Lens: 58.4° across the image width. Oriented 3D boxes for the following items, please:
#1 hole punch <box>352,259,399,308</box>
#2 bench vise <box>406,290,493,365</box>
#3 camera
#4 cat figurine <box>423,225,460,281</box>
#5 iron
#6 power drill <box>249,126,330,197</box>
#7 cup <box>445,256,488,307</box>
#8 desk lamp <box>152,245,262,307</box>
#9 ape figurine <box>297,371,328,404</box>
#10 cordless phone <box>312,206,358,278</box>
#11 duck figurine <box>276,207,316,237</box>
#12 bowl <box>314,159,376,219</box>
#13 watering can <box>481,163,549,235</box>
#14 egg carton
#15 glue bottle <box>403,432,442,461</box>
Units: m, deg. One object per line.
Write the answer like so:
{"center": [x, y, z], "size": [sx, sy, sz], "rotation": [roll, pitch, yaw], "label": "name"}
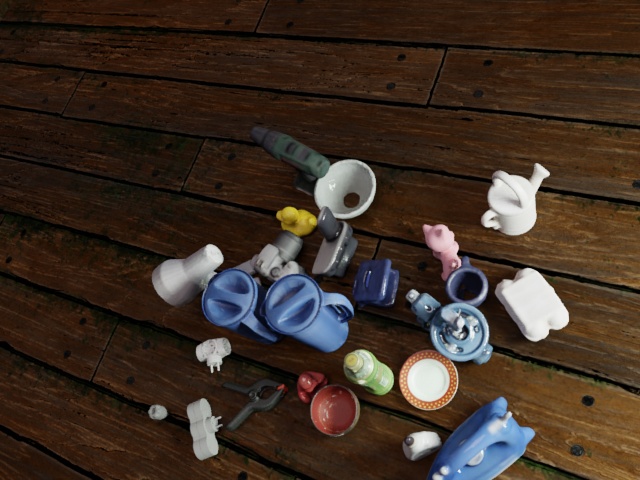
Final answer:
{"center": [0.126, 0.102, 1.361], "size": [0.100, 0.091, 0.109], "rotation": [4, 69, 23], "label": "hole punch"}
{"center": [0.255, 0.176, 1.203], "size": [0.206, 0.220, 0.121], "rotation": [18, 75, 27], "label": "bench vise"}
{"center": [-0.094, 0.047, 1.468], "size": [0.142, 0.101, 0.137], "rotation": [28, 79, 29], "label": "camera"}
{"center": [0.286, 0.019, 1.320], "size": [0.067, 0.118, 0.127], "rotation": [-25, 60, 10], "label": "cat figurine"}
{"center": [0.291, 0.422, 1.124], "size": [0.258, 0.142, 0.118], "rotation": [-41, 59, 0], "label": "iron"}
{"center": [-0.061, -0.202, 1.504], "size": [0.228, 0.209, 0.076], "rotation": [26, 79, 29], "label": "power drill"}
{"center": [0.330, 0.103, 1.278], "size": [0.091, 0.095, 0.118], "rotation": [-7, 65, 19], "label": "cup"}
{"center": [-0.286, 0.094, 1.457], "size": [0.203, 0.214, 0.117], "rotation": [-27, 60, 9], "label": "desk lamp"}
{"center": [-0.024, 0.333, 1.317], "size": [0.078, 0.092, 0.076], "rotation": [-34, 59, 4], "label": "ape figurine"}
{"center": [0.013, 0.005, 1.395], "size": [0.093, 0.185, 0.148], "rotation": [11, 72, 26], "label": "cordless phone"}
{"center": [-0.066, -0.056, 1.511], "size": [0.104, 0.086, 0.077], "rotation": [7, 70, 24], "label": "duck figurine"}
{"center": [0.073, -0.121, 1.492], "size": [0.167, 0.075, 0.167], "rotation": [-8, 65, 18], "label": "bowl"}
{"center": [0.429, -0.099, 1.272], "size": [0.100, 0.194, 0.173], "rotation": [26, 79, 29], "label": "watering can"}
{"center": [0.454, 0.137, 1.229], "size": [0.107, 0.070, 0.150], "rotation": [-33, 59, 5], "label": "egg carton"}
{"center": [0.195, 0.409, 1.149], "size": [0.078, 0.173, 0.037], "rotation": [-29, 60, 8], "label": "glue bottle"}
